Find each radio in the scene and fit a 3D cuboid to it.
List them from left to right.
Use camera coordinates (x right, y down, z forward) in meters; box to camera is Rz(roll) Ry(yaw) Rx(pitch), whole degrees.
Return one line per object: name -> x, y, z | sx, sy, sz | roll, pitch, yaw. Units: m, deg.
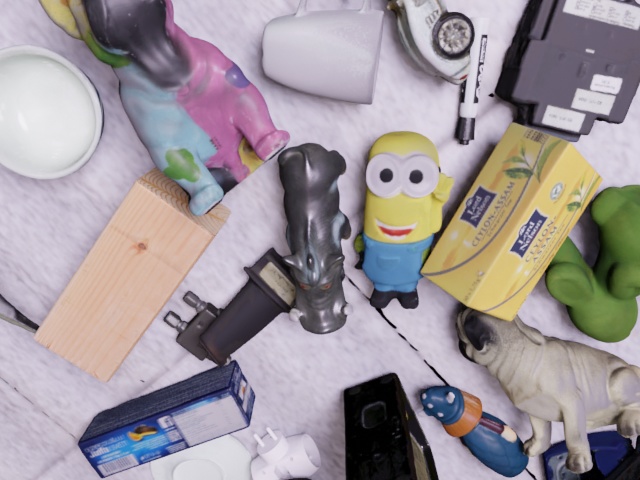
radio -> 0.080, 0.248, 0.564 | 0.073, 0.230, 0.131 | -23, 103, 7

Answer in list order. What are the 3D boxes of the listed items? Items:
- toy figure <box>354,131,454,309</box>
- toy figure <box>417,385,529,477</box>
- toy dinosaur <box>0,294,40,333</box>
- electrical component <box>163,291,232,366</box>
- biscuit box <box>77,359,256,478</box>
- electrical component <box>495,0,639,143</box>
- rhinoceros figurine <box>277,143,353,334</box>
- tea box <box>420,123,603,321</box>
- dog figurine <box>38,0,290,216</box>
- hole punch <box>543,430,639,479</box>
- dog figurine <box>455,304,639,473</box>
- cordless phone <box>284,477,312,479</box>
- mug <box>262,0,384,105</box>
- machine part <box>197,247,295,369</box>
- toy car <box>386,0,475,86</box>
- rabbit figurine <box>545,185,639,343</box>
toy figure -> 0.077, -0.020, 0.548 | 0.082, 0.089, 0.179 | -8, 118, -12
toy figure -> 0.180, 0.221, 0.642 | 0.154, 0.058, 0.064 | 42, 99, -8
toy dinosaur -> -0.476, -0.007, 0.545 | 0.405, 0.131, 0.192 | 6, 110, -8
electrical component -> -0.131, 0.104, 0.623 | 0.094, 0.021, 0.063 | 43, 104, -12
biscuit box -> -0.181, 0.214, 0.640 | 0.203, 0.063, 0.059 | -21, 109, 8
electrical component -> 0.236, -0.163, 0.507 | 0.115, 0.058, 0.134 | 14, 109, -2
rhinoceros figurine -> -0.001, -0.002, 0.539 | 0.073, 0.112, 0.190 | -4, 101, 0
tea box -> 0.186, -0.014, 0.522 | 0.098, 0.068, 0.169 | 19, 104, -44
dog figurine -> -0.129, -0.137, 0.459 | 0.108, 0.191, 0.219 | -37, 101, -4
hole punch -> 0.345, 0.299, 0.662 | 0.116, 0.092, 0.142 | -22, 107, -23
dog figurine -> 0.258, 0.126, 0.596 | 0.172, 0.121, 0.190 | -27, 88, -27
cordless phone -> 0.016, 0.361, 0.669 | 0.147, 0.089, 0.184 | -3, 113, 2
mug -> 0.002, -0.180, 0.488 | 0.107, 0.081, 0.109 | 5, 131, 6
machine part -> -0.077, 0.078, 0.595 | 0.084, 0.039, 0.139 | 44, 85, -21
toy car -> 0.076, -0.226, 0.478 | 0.056, 0.073, 0.201 | -31, 106, 8
rabbit figurine -> 0.305, 0.039, 0.549 | 0.159, 0.121, 0.170 | 14, 124, -1
